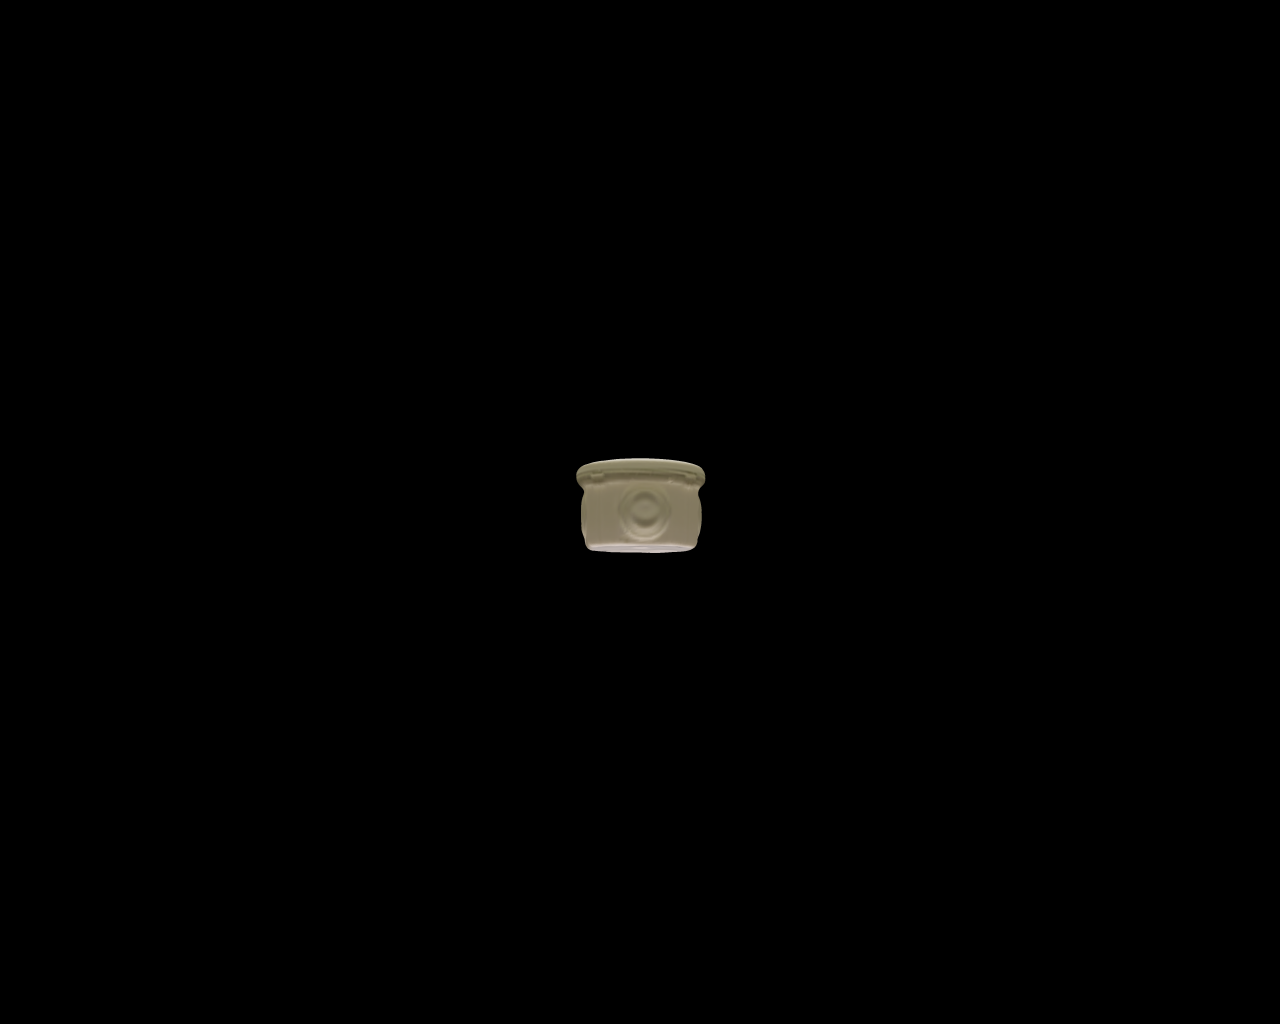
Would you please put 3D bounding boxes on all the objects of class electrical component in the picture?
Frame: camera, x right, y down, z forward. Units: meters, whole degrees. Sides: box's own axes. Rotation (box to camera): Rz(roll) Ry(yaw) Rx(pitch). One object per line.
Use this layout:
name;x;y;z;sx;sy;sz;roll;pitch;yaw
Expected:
electrical component;0.001;-0.003;0.650;0.080;0.051;0.080;0;-7;0
